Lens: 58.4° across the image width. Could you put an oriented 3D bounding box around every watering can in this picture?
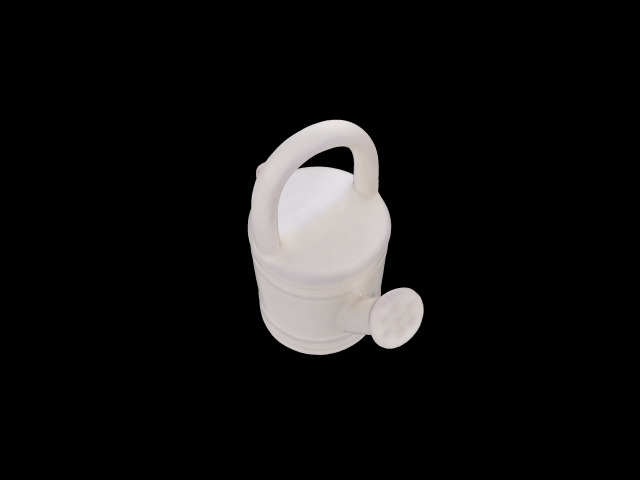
[{"bbox_3d":[0.006,0.000,0.401,0.172,0.194,0.101,30,60,19],"label":"watering can"}]
